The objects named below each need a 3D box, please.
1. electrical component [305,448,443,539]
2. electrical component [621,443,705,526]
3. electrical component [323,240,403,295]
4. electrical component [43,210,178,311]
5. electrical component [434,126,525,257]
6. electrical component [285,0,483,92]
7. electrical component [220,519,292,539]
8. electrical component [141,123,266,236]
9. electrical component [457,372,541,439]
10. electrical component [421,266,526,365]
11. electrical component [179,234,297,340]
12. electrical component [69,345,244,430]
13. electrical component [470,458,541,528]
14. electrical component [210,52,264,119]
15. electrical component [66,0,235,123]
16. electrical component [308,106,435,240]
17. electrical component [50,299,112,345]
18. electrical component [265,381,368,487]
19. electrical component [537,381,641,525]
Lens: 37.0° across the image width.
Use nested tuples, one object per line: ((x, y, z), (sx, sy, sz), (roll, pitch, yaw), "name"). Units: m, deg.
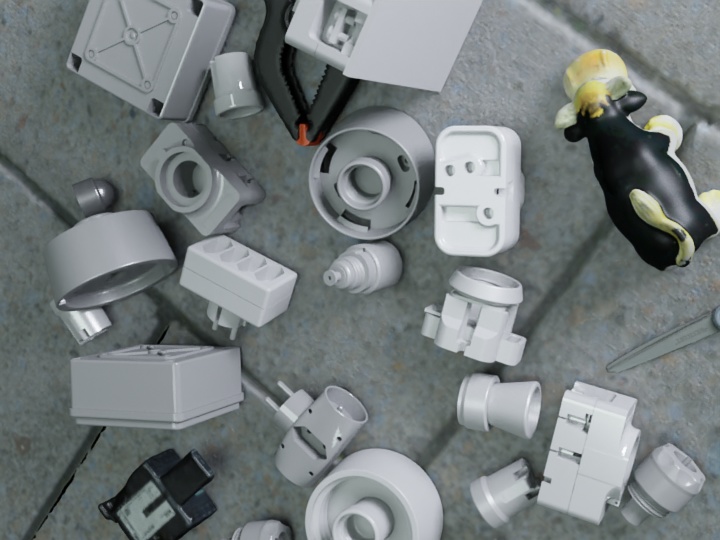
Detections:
((0.007, 0.205, 0.872), (0.108, 0.060, 0.108), (3, 97, 22), "electrical component")
((0.218, 0.161, 0.790), (0.043, 0.043, 0.062), (43, 110, 13), "electrical component")
((0.000, 0.000, 0.847), (0.040, 0.078, 0.040), (8, 104, 36), "electrical component")
((-0.217, -0.014, 0.918), (0.108, 0.108, 0.060), (-27, 79, 23), "electrical component")
((0.091, -0.060, 0.809), (0.054, 0.059, 0.095), (3, 97, 22), "electrical component")
((0.024, -0.190, 0.753), (0.060, 0.186, 0.105), (30, 106, 17), "electrical component")
((-0.092, 0.238, 0.927), (0.062, 0.043, 0.043), (-10, 92, 24), "electrical component")
((-0.134, -0.076, 0.902), (0.089, 0.056, 0.050), (47, 110, 11), "electrical component")
((0.108, 0.104, 0.828), (0.055, 0.045, 0.045), (7, 98, 22), "electrical component")
((0.091, 0.032, 0.821), (0.078, 0.058, 0.057), (19, 105, 19), "electrical component")
((-0.107, 0.024, 0.908), (0.083, 0.047, 0.075), (27, 118, 18), "electrical component")
((-0.170, 0.096, 0.908), (0.109, 0.109, 0.056), (0, 93, 22), "electrical component")
((0.115, 0.172, 0.837), (0.046, 0.040, 0.040), (-34, 83, 16), "electrical component")
((-0.104, -0.153, 0.891), (0.040, 0.040, 0.046), (-13, 85, 23), "electrical component")
((-0.176, -0.195, 0.906), (0.109, 0.056, 0.108), (30, 106, 17), "electrical component")
((0.009, -0.075, 0.852), (0.099, 0.064, 0.099), (6, 110, 15), "electrical component")
((-0.251, 0.040, 0.973), (0.040, 0.040, 0.046), (-34, 88, 22), "electrical component")
((-0.046, 0.126, 0.895), (0.079, 0.043, 0.077), (42, 109, 13), "electrical component")
((0.174, 0.136, 0.802), (0.056, 0.050, 0.089), (16, 102, 21), "electrical component")
